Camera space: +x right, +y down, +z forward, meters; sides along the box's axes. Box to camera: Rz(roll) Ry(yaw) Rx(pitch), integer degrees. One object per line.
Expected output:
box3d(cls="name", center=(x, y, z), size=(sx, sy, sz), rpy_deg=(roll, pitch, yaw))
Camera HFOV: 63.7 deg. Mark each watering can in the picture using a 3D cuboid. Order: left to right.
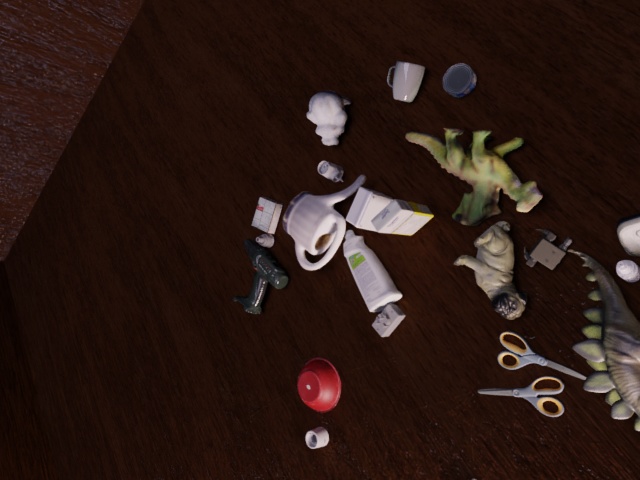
box3d(cls="watering can", center=(0.005, -0.080, 1.587), size=(0.227, 0.104, 0.344), rpy_deg=(38, 108, 37))

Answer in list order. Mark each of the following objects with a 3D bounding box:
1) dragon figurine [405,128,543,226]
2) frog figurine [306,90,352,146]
box3d(cls="dragon figurine", center=(0.376, -0.157, 1.314), size=(0.412, 0.122, 0.241), rpy_deg=(13, 100, 48))
box3d(cls="frog figurine", center=(0.020, -0.382, 1.619), size=(0.138, 0.121, 0.161), rpy_deg=(13, 80, 20))
